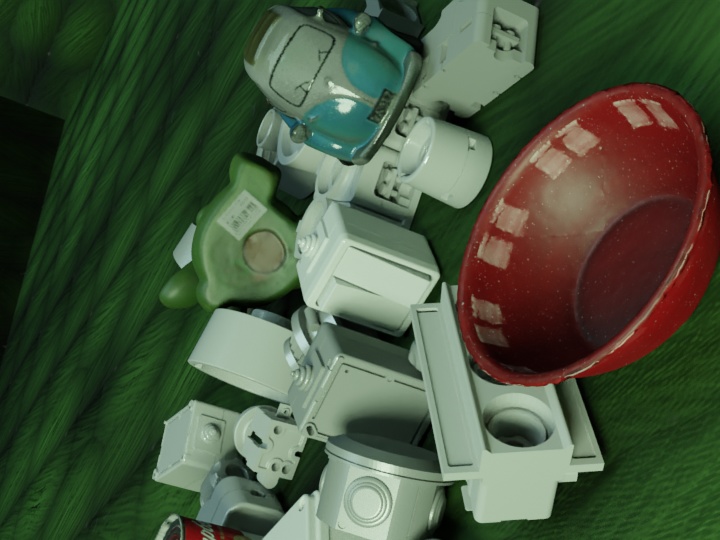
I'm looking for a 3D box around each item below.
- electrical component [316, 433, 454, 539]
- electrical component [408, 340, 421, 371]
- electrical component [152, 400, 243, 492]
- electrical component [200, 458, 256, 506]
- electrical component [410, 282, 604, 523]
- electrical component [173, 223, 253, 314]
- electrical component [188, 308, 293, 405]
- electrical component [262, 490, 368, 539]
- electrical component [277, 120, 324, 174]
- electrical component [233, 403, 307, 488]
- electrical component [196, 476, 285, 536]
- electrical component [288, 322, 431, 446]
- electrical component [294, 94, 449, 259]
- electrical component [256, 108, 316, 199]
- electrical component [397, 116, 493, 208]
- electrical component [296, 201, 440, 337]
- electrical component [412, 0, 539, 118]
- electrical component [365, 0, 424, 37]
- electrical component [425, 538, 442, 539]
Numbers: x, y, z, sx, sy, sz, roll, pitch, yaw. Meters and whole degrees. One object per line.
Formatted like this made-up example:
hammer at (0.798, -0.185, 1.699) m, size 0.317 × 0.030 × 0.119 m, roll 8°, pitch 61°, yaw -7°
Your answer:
electrical component at (0.015, 0.131, 0.647) m, size 0.080 × 0.080 × 0.051 m, roll 12°, pitch 88°, yaw 67°
electrical component at (0.057, 0.038, 0.683) m, size 0.061 × 0.035 × 0.035 m, roll -64°, pitch 23°, yaw 9°
electrical component at (-0.145, 0.165, 1.005) m, size 0.096 × 0.061 × 0.061 m, roll -37°, pitch 39°, yaw 53°
electrical component at (-0.121, 0.199, 0.946) m, size 0.062 × 0.043 × 0.043 m, roll -58°, pitch 25°, yaw 29°
electrical component at (0.073, 0.069, 0.574) m, size 0.121 × 0.079 × 0.063 m, roll -99°, pitch 8°, yaw -49°
electrical component at (-0.141, -0.005, 1.096) m, size 0.064 × 0.099 × 0.099 m, roll -63°, pitch 23°, yaw 2°
electrical component at (-0.080, 0.067, 0.885) m, size 0.108 × 0.108 × 0.060 m, roll -9°, pitch 58°, yaw 65°
electrical component at (-0.033, 0.221, 0.710) m, size 0.108 × 0.056 × 0.108 m, roll -52°, pitch 29°, yaw 37°
electrical component at (-0.025, -0.136, 0.980) m, size 0.108 × 0.060 × 0.108 m, roll -48°, pitch 31°, yaw 42°
electrical component at (-0.076, 0.140, 0.890) m, size 0.055 × 0.048 × 0.066 m, roll 22°, pitch 92°, yaw 60°
electrical component at (-0.102, 0.220, 0.872) m, size 0.095 × 0.054 × 0.059 m, roll -67°, pitch 23°, yaw 9°
electrical component at (-0.004, 0.077, 0.708) m, size 0.061 × 0.096 × 0.061 m, roll -63°, pitch 22°, yaw 15°
electrical component at (0.004, -0.071, 0.859) m, size 0.089 × 0.062 × 0.150 m, roll 11°, pitch 82°, yaw 67°
electrical component at (-0.068, -0.131, 1.075) m, size 0.108 × 0.060 × 0.108 m, roll -49°, pitch 30°, yaw 42°
electrical component at (0.058, -0.077, 0.758) m, size 0.055 × 0.047 × 0.055 m, roll -48°, pitch 31°, yaw 42°
electrical component at (0.000, 0.000, 0.763) m, size 0.061 × 0.096 × 0.061 m, roll -59°, pitch 25°, yaw 24°
electrical component at (0.082, -0.157, 0.767) m, size 0.089 × 0.050 × 0.055 m, roll -32°, pitch 44°, yaw 57°
electrical component at (0.022, -0.210, 0.961) m, size 0.063 × 0.042 × 0.081 m, roll -59°, pitch 24°, yaw 34°
electrical component at (0.050, 0.174, 0.579) m, size 0.078 × 0.040 × 0.040 m, roll 15°, pitch 85°, yaw 68°
